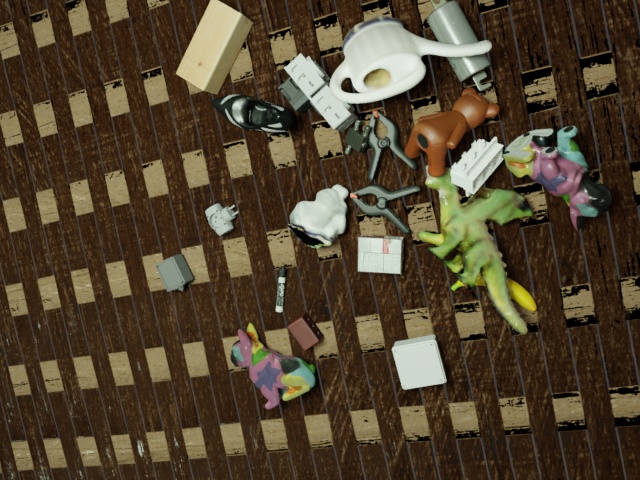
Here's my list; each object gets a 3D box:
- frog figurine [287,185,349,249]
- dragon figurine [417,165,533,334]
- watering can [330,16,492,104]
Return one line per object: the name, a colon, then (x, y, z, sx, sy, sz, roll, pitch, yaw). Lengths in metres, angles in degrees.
frog figurine: (0.004, -0.064, 1.281, 0.138, 0.120, 0.162, 18, 65, 20)
dragon figurine: (0.378, -0.013, 1.170, 0.413, 0.122, 0.242, 44, 95, 13)
watering can: (0.180, -0.413, 1.145, 0.347, 0.102, 0.229, -19, 53, 8)
